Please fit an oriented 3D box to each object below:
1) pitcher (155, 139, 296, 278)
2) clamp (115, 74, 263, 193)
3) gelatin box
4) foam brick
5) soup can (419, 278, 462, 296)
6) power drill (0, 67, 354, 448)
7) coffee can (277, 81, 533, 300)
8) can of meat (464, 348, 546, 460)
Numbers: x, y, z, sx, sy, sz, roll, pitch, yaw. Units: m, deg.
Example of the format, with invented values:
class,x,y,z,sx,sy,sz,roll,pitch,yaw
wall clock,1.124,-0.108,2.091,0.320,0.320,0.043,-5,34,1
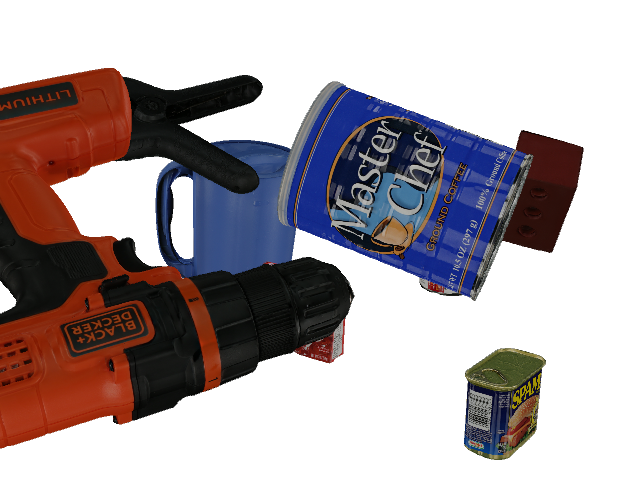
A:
class,x,y,z,sx,sy,sz,roll,pitch,yaw
pitcher,-0.103,0.008,1.277,0.149,0.243,0.144,21,27,31
clamp,-0.122,-0.097,0.817,0.171,0.039,0.120,14,41,-3
gelatin box,-0.021,0.065,0.974,0.089,0.073,0.030,13,20,26
foam brick,0.174,-0.039,0.858,0.053,0.051,0.078,15,-41,8
soup can,0.153,0.007,1.261,0.068,0.102,0.068,2,21,-1
power drill,-0.099,-0.003,0.512,0.184,0.188,0.057,-15,-38,-22
coffee can,0.056,-0.033,0.705,0.140,0.103,0.102,22,4,11
can of meat,0.191,0.170,1.113,0.058,0.084,0.101,13,20,33
